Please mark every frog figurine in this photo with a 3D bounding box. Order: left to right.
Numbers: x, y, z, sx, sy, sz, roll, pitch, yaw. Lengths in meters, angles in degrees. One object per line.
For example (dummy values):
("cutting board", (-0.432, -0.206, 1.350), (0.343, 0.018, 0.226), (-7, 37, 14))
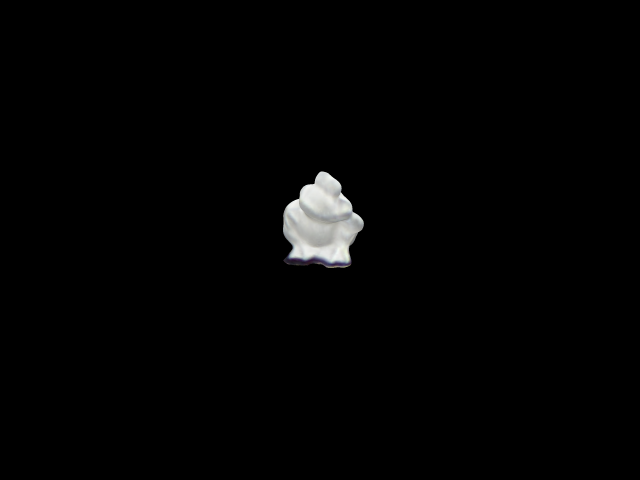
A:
("frog figurine", (0.003, -0.043, 0.850), (0.138, 0.156, 0.124), (14, 27, 29))
